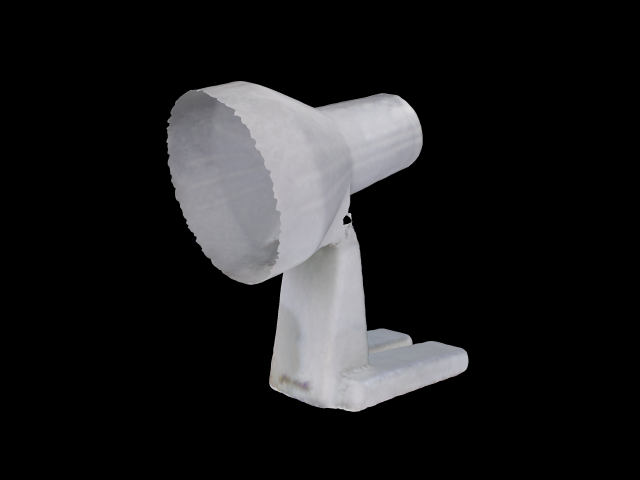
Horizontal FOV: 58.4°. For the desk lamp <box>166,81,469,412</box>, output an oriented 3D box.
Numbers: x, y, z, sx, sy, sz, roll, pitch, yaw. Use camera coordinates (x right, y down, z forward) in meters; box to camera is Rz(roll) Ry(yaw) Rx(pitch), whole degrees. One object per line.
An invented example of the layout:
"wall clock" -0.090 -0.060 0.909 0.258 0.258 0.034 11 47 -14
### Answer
"desk lamp" 0.004 0.001 0.400 0.204 0.213 0.117 -5 8 -40
